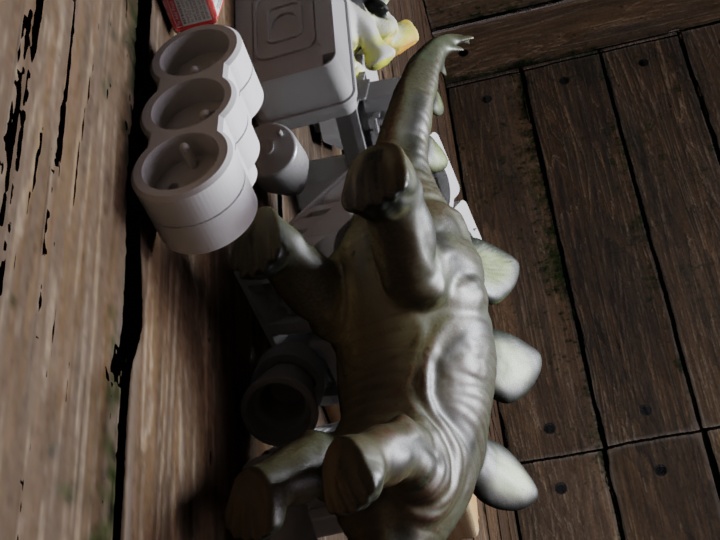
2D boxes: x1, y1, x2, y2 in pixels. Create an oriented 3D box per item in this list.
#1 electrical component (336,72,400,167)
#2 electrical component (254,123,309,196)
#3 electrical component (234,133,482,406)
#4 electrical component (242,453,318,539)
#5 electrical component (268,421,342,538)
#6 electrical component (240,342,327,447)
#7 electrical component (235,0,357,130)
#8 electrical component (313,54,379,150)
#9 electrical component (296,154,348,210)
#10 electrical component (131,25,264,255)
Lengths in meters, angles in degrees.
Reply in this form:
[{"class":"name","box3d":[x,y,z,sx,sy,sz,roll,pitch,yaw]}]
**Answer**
[{"class":"electrical component","box3d":[0.024,-0.092,0.872,0.078,0.063,0.121,-80,158,-58]},{"class":"electrical component","box3d":[-0.055,-0.072,0.750,0.078,0.040,0.040,54,26,-69]},{"class":"electrical component","box3d":[0.012,-0.005,0.720,0.186,0.060,0.105,-47,119,-45]},{"class":"electrical component","box3d":[-0.044,0.131,0.574,0.044,0.044,0.065,67,10,-52]},{"class":"electrical component","box3d":[-0.006,0.128,0.687,0.113,0.078,0.057,8,68,-80]},{"class":"electrical component","box3d":[-0.043,0.071,0.631,0.055,0.045,0.045,-76,153,-71]},{"class":"electrical component","box3d":[-0.047,-0.164,0.797,0.057,0.078,0.113,61,20,-53]},{"class":"electrical component","box3d":[-0.025,-0.216,1.046,0.105,0.060,0.186,-12,91,-81]},{"class":"electrical component","box3d":[-0.022,-0.053,0.905,0.066,0.047,0.076,1,80,-79]},{"class":"electrical component","box3d":[-0.077,-0.059,0.564,0.073,0.052,0.138,69,14,-45]}]
